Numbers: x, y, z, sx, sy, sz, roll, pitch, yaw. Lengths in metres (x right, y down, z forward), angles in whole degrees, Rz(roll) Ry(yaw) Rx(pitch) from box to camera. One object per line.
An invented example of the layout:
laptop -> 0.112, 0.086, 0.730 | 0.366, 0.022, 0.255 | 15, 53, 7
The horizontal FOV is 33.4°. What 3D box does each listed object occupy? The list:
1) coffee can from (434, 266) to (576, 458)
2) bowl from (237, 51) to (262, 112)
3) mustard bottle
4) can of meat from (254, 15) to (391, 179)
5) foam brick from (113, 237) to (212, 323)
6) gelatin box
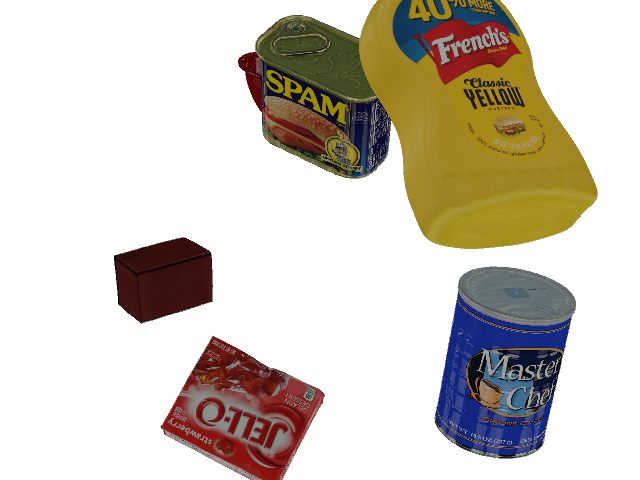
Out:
coffee can -> 0.163, 0.108, 0.956 | 0.103, 0.140, 0.103 | 6, 23, -3
bowl -> 0.000, -0.134, 1.001 | 0.162, 0.055, 0.162 | 7, 21, -3
mustard bottle -> 0.073, -0.090, 0.581 | 0.096, 0.192, 0.058 | -6, -28, -22
can of meat -> 0.004, -0.101, 0.768 | 0.102, 0.084, 0.057 | 28, 54, 21
foam brick -> -0.146, 0.035, 0.998 | 0.078, 0.051, 0.053 | -16, 26, -30
gelatin box -> -0.053, 0.118, 0.732 | 0.089, 0.073, 0.030 | 26, -20, 7
